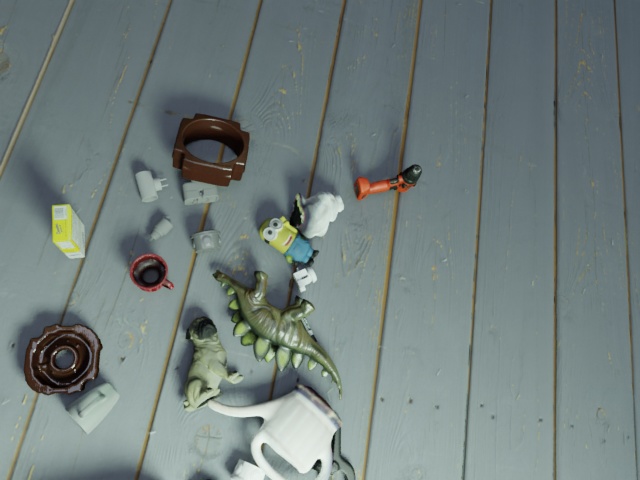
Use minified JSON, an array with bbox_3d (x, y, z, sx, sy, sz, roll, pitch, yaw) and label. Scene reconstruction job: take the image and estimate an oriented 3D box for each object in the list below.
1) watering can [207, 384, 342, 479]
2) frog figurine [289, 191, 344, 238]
[{"bbox_3d":[-0.092,0.454,1.284,0.228,0.348,0.102,-46,-3,-27],"label":"watering can"},{"bbox_3d":[0.005,-0.076,1.500,0.160,0.136,0.124,-4,17,-24],"label":"frog figurine"}]
